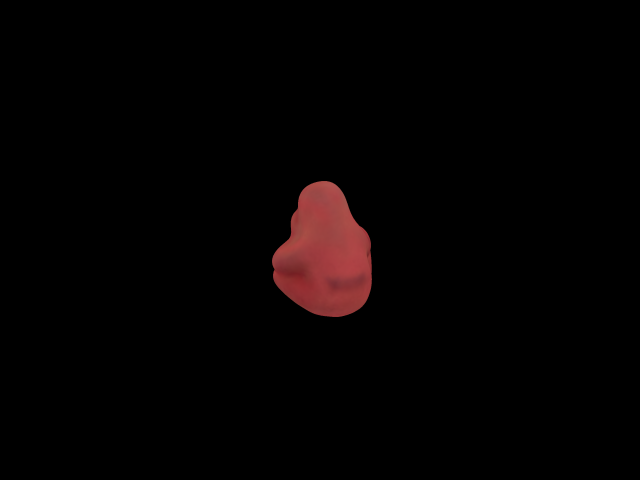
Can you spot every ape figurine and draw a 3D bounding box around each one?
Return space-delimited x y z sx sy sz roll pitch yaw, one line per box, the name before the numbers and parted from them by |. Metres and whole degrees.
ape figurine | 0.004 0.001 0.400 0.078 0.092 0.076 -9 30 -16
